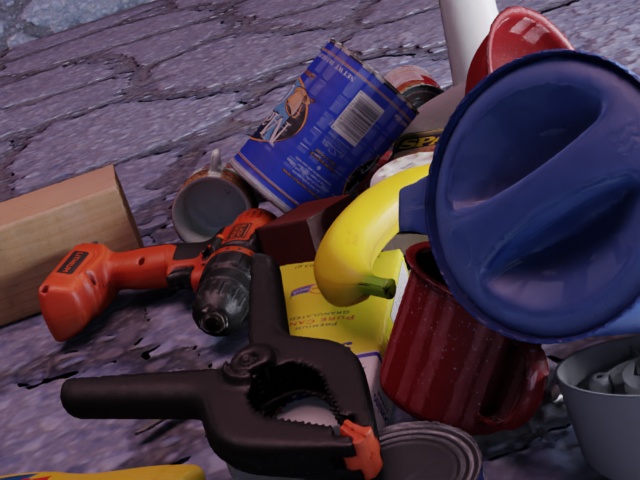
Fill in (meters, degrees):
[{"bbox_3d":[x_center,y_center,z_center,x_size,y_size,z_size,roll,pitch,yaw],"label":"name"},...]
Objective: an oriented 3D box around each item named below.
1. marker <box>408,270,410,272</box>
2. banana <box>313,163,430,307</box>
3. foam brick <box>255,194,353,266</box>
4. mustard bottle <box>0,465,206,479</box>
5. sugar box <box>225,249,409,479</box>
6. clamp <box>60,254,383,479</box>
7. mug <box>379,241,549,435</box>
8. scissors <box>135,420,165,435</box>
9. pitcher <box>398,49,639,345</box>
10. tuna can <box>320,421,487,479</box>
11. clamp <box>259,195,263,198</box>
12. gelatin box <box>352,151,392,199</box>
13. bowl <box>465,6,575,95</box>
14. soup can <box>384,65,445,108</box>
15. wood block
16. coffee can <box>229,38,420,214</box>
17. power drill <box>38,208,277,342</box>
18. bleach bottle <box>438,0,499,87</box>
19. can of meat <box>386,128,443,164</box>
[{"bbox_3d":[0.094,0.023,0.792,0.121,0.020,0.020,-17,22,0],"label":"marker"},{"bbox_3d":[0.038,-0.002,0.705,0.070,0.037,0.197,-1,26,18],"label":"banana"},{"bbox_3d":[-0.006,0.001,0.849,0.051,0.053,0.078,-11,12,32],"label":"foam brick"},{"bbox_3d":[-0.158,0.165,0.584,0.192,0.058,0.096,-7,24,24],"label":"mustard bottle"},{"bbox_3d":[0.002,0.075,0.675,0.093,0.048,0.176,-9,28,17],"label":"sugar box"},{"bbox_3d":[-0.033,0.074,0.614,0.210,0.036,0.164,16,46,43],"label":"clamp"},{"bbox_3d":[0.087,0.061,0.594,0.093,0.081,0.117,5,22,-29],"label":"mug"},{"bbox_3d":[-0.031,0.082,0.744,0.096,0.016,0.201,1,28,37],"label":"scissors"},{"bbox_3d":[0.168,-0.013,0.570,0.242,0.145,0.149,6,37,-47],"label":"pitcher"},{"bbox_3d":[0.044,0.132,0.549,0.086,0.034,0.086,-14,22,6],"label":"tuna can"},{"bbox_3d":[-0.014,-0.083,1.096,0.171,0.039,0.120,-35,23,-28],"label":"clamp"},{"bbox_3d":[0.029,-0.058,1.015,0.089,0.030,0.073,4,30,42],"label":"gelatin box"},{"bbox_3d":[0.171,-0.110,0.892,0.055,0.162,0.161,-22,13,42],"label":"bowl"},{"bbox_3d":[0.098,-0.140,1.110,0.068,0.068,0.102,-16,21,1],"label":"soup can"},{"bbox_3d":[-0.272,0.013,0.985,0.206,0.090,0.091,-20,22,-6],"label":"wood block"},{"bbox_3d":[0.003,-0.089,0.933,0.140,0.102,0.103,-50,23,5],"label":"coffee can"},{"bbox_3d":[-0.129,0.036,0.873,0.188,0.057,0.184,-8,20,13],"label":"power drill"},{"bbox_3d":[0.144,-0.230,1.044,0.068,0.251,0.102,-13,22,8],"label":"bleach bottle"},{"bbox_3d":[0.103,-0.055,0.920,0.102,0.057,0.083,-6,26,24],"label":"can of meat"}]
